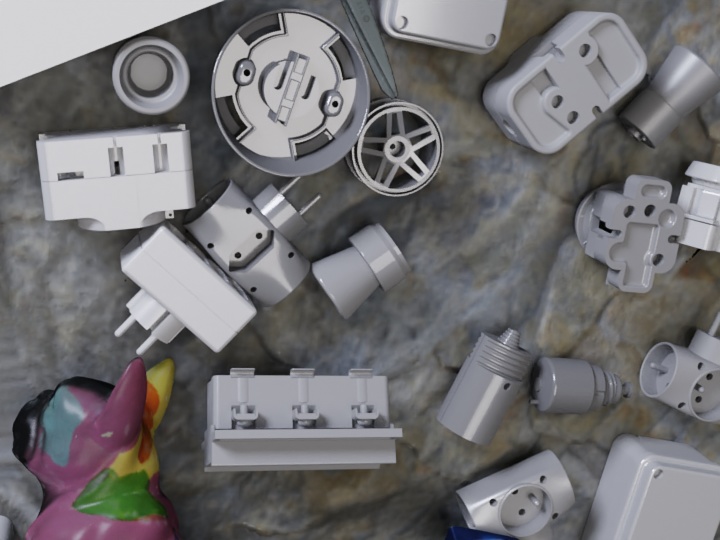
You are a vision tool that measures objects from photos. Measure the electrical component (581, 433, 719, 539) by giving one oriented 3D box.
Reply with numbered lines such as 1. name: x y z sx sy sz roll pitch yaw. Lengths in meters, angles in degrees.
1. electrical component: 0.224 0.190 0.820 0.078 0.057 0.113 12 101 -17

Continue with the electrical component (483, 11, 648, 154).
1. electrical component: 0.132 -0.125 0.712 0.095 0.059 0.053 -40 110 -1

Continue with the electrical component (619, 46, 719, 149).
1. electrical component: 0.212 -0.117 0.744 0.044 0.044 0.065 41 97 -20

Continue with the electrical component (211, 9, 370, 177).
1. electrical component: -0.045 -0.112 0.669 0.099 0.064 0.099 -3 106 -12

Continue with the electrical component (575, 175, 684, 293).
1. electrical component: 0.186 -0.029 0.752 0.058 0.057 0.078 4 104 -15

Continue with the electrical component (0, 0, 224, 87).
1. electrical component: -0.168 -0.182 0.622 0.186 0.060 0.105 -23 109 -7

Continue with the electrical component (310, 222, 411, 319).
1. electrical component: 0.000 0.000 0.721 0.055 0.045 0.045 -35 110 -3

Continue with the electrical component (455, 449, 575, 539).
1. electrical component: 0.120 0.184 0.799 0.077 0.044 0.079 -23 109 -7

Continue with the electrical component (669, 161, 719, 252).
1. electrical component: 0.254 -0.044 0.761 0.078 0.058 0.057 -1 106 -54

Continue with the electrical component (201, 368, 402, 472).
1. electrical component: -0.042 0.101 0.724 0.121 0.078 0.063 2 75 -14

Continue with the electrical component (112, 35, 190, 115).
1. electrical component: -0.128 -0.119 0.652 0.045 0.055 0.045 -4 105 -13

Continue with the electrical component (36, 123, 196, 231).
1. electrical component: -0.150 -0.057 0.665 0.089 0.050 0.055 -6 105 -12

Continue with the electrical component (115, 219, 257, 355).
1. electrical component: -0.124 0.022 0.694 0.075 0.047 0.083 -46 110 0

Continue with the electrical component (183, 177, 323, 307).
1. electrical component: -0.060 -0.029 0.698 0.079 0.043 0.077 -43 110 0

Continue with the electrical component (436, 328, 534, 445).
1. electrical component: 0.092 0.079 0.765 0.043 0.043 0.081 24 98 -18

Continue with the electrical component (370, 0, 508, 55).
1. electrical component: 0.055 -0.198 0.675 0.078 0.057 0.113 7 103 -16

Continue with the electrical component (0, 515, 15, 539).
1. electrical component: -0.282 0.213 0.702 0.113 0.057 0.078 -6 106 -12

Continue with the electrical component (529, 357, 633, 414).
1. electrical component: 0.162 0.085 0.786 0.078 0.040 0.040 5 103 -15

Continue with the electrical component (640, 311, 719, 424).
1. electrical component: 0.261 0.070 0.804 0.077 0.044 0.079 20 99 -18
